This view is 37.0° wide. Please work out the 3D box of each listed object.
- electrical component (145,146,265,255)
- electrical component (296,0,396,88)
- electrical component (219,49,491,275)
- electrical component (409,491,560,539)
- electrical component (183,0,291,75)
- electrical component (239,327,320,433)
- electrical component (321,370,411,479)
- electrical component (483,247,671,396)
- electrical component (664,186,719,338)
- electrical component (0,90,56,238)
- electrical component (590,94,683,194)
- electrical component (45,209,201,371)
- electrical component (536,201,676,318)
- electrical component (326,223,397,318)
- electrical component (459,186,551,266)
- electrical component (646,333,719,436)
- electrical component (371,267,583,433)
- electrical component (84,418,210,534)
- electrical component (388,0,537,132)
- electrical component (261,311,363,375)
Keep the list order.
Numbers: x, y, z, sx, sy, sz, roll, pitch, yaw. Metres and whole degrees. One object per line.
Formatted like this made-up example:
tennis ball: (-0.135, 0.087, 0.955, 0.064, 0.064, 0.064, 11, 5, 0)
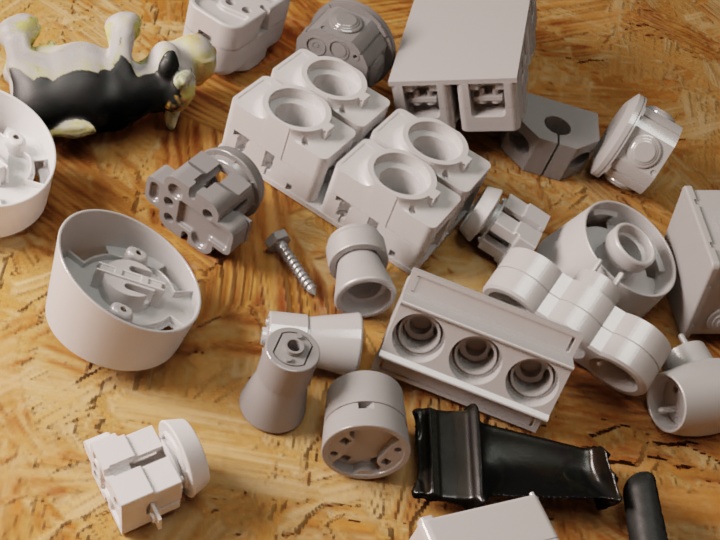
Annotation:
electrical component: (-0.106, -0.054, 0.776, 0.078, 0.058, 0.057, 34, 49, 12)
electrical component: (-0.014, -0.185, 0.918, 0.080, 0.080, 0.051, 29, 50, 7)
electrical component: (-0.002, -0.093, 0.849, 0.186, 0.060, 0.105, 33, 46, 11)
electrical component: (0.078, 0.176, 0.628, 0.096, 0.061, 0.061, -6, 52, -26)
electrical component: (-0.106, -0.211, 0.920, 0.054, 0.059, 0.095, 33, 46, 11)
electrical component: (-0.049, 0.067, 0.679, 0.044, 0.065, 0.044, 11, 46, -11)
electrical component: (0.003, 0.097, 0.680, 0.055, 0.055, 0.047, 11, 42, -11)
electrical component: (0.168, 0.024, 0.793, 0.138, 0.052, 0.073, 33, 70, 11)
electrical component: (0.278, -0.006, 0.849, 0.048, 0.099, 0.099, 0, 48, -4)
electrical component: (-0.258, -0.072, 0.730, 0.099, 0.064, 0.099, 11, 46, -11)
electrical component: (0.241, -0.109, 0.944, 0.051, 0.080, 0.080, 30, 45, 1)
electrical component: (-0.151, 0.014, 0.687, 0.099, 0.064, 0.099, 19, 35, -14)
electrical component: (0.199, -0.005, 0.859, 0.099, 0.064, 0.099, 17, 51, -22)
electrical component: (0.000, 0.000, 0.775, 0.045, 0.045, 0.055, 4, 47, -17)
electrical component: (0.113, -0.034, 0.849, 0.055, 0.048, 0.066, 33, 45, 0)
electrical component: (0.248, 0.079, 0.796, 0.077, 0.043, 0.079, -4, 50, -24)
electrical component: (0.080, 0.050, 0.739, 0.121, 0.078, 0.063, 21, 21, -1)
electrical component: (-0.121, 0.116, 0.622, 0.055, 0.048, 0.066, -20, 58, -25)
electrical component: (0.097, -0.194, 0.953, 0.105, 0.060, 0.186, 1, 43, 15)
electrical component: (-0.034, 0.047, 0.722, 0.065, 0.044, 0.044, 6, 47, -9)
